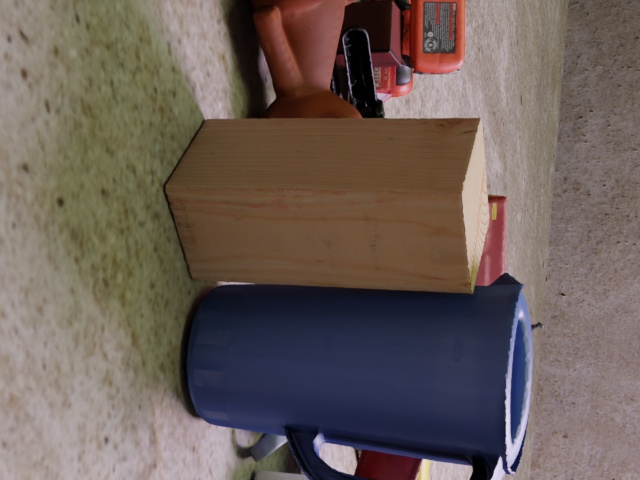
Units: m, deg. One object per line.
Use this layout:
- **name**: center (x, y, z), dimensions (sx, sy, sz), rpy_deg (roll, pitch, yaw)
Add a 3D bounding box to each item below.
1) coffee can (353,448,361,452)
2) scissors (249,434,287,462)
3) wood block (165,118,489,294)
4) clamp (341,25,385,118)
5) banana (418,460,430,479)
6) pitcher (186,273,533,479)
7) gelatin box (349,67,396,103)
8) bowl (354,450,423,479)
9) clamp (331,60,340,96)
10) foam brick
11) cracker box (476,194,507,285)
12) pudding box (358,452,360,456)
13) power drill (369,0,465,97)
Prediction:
- **coffee can**: center (0.076, 0.160, 1.150), dimensions (0.140, 0.103, 0.103), rpy_deg (-27, 117, -70)
- **scissors**: center (-0.003, 0.151, 0.958), dimensions (0.016, 0.096, 0.201), rpy_deg (53, 20, 6)
- **wood block**: center (0.009, -0.026, 0.757), dimensions (0.090, 0.206, 0.090), rpy_deg (-67, 153, -48)
- **clamp**: center (0.042, -0.129, 1.011), dimensions (0.171, 0.039, 0.120), rpy_deg (52, 37, -85)
- **banana**: center (0.116, 0.213, 1.260), dimensions (0.069, 0.037, 0.198), rpy_deg (48, 44, -60)
- **pitcher**: center (0.029, 0.100, 0.771), dimensions (0.149, 0.243, 0.145), rpy_deg (-33, 124, -68)
- **gelatin box**: center (0.054, -0.178, 1.106), dimensions (0.089, 0.030, 0.073), rpy_deg (156, -62, -77)
- **bowl**: center (0.067, 0.208, 1.004), dimensions (0.162, 0.055, 0.162), rpy_deg (19, 89, -82)
- **clamp**: center (0.005, -0.109, 1.009), dimensions (0.164, 0.036, 0.210), rpy_deg (-67, 153, -60)
- **foam brick**: center (0.039, -0.199, 1.039), dimensions (0.053, 0.078, 0.051), rpy_deg (22, 70, -72)
- **cracker box**: center (0.142, 0.024, 1.242), dimensions (0.214, 0.072, 0.164), rpy_deg (-159, -111, -75)
- **pudding box**: center (0.076, 0.228, 1.265), dimensions (0.113, 0.039, 0.090), rpy_deg (-67, 151, -53)
- **power drill**: center (0.097, -0.243, 1.126), dimensions (0.188, 0.057, 0.184), rpy_deg (-145, -128, -76)
